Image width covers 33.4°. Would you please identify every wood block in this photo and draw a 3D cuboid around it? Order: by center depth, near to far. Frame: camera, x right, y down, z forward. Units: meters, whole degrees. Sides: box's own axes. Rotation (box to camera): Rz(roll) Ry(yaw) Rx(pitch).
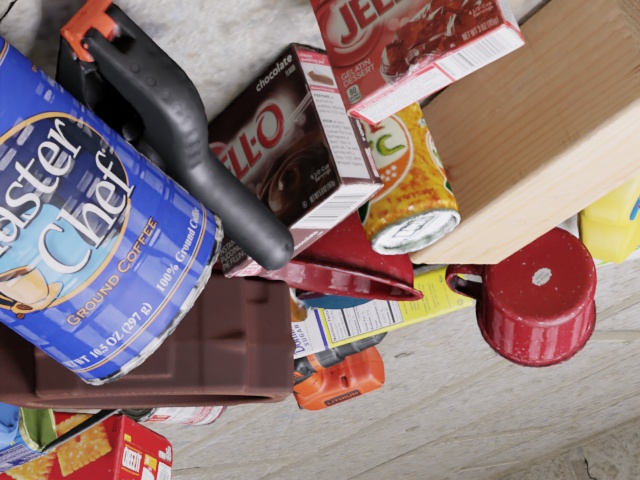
[{"bbox_3d":[0.139,-0.069,0.666,0.090,0.091,0.206,1,153,-39],"label":"wood block"}]

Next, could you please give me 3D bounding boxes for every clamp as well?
[{"bbox_3d":[-0.075,-0.045,0.537,0.120,0.039,0.171,13,149,17],"label":"clamp"}]

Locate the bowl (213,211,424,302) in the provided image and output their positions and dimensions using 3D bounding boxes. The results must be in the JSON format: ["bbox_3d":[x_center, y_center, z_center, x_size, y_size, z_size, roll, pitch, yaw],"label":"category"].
[{"bbox_3d":[-0.005,0.001,0.729,0.162,0.055,0.162,10,173,1],"label":"bowl"}]

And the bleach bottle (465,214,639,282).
[{"bbox_3d":[0.242,-0.005,0.962,0.250,0.068,0.103,-3,156,-40],"label":"bleach bottle"}]

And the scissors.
[{"bbox_3d":[-0.147,0.113,0.893,0.201,0.096,0.016,-22,119,-19],"label":"scissors"}]

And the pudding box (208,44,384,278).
[{"bbox_3d":[-0.023,-0.042,0.606,0.039,0.090,0.114,2,152,-45],"label":"pudding box"}]

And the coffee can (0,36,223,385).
[{"bbox_3d":[-0.129,-0.014,0.483,0.103,0.102,0.140,-31,121,33],"label":"coffee can"}]

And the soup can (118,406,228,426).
[{"bbox_3d":[-0.141,0.142,1.016,0.069,0.068,0.102,-28,157,26],"label":"soup can"}]

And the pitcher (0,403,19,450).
[{"bbox_3d":[-0.347,0.134,0.769,0.243,0.149,0.145,-20,145,-1],"label":"pitcher"}]

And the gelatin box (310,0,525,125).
[{"bbox_3d":[0.043,-0.108,0.513,0.089,0.073,0.030,-26,157,24],"label":"gelatin box"}]

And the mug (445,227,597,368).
[{"bbox_3d":[0.151,0.036,0.799,0.117,0.093,0.081,15,159,15],"label":"mug"}]

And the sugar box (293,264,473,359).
[{"bbox_3d":[0.043,0.064,0.965,0.176,0.048,0.093,-19,180,-1],"label":"sugar box"}]

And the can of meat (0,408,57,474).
[{"bbox_3d":[-0.266,0.139,0.861,0.084,0.102,0.057,-24,158,10],"label":"can of meat"}]

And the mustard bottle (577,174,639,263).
[{"bbox_3d":[0.215,-0.054,0.769,0.058,0.096,0.191,16,167,19],"label":"mustard bottle"}]

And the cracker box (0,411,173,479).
[{"bbox_3d":[-0.257,0.195,0.966,0.214,0.072,0.164,2,161,10],"label":"cracker box"}]

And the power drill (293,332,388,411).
[{"bbox_3d":[0.005,0.125,1.113,0.185,0.057,0.187,-19,157,15],"label":"power drill"}]
